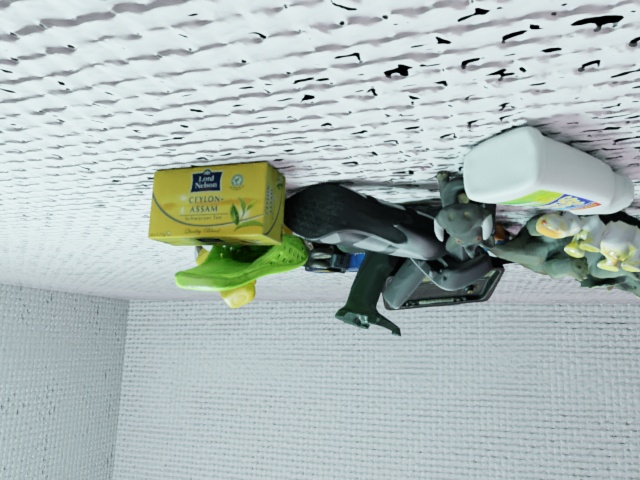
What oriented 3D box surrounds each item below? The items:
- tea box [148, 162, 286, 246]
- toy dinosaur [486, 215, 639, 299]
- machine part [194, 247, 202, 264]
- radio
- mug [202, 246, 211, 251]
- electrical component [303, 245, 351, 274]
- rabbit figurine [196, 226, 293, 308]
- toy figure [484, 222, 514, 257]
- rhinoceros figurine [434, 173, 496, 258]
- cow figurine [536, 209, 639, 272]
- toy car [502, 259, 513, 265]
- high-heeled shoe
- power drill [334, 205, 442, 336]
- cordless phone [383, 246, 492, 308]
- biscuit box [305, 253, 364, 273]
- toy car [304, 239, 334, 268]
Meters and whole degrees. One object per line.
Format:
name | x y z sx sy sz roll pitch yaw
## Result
tea box | -0.136 -0.043 0.713 0.170 0.098 0.068 -3 168 19
toy dinosaur | 0.430 0.021 0.942 0.405 0.131 0.192 10 168 -8
machine part | -0.225 0.023 1.129 0.079 0.079 0.243 4 168 -14
radio | 0.233 0.073 1.068 0.230 0.073 0.131 -3 141 -3
mug | -0.145 -0.030 0.837 0.110 0.081 0.107 7 160 -2
electrical component | -0.003 0.036 1.161 0.134 0.058 0.115 8 178 41
rabbit figurine | -0.122 0.021 0.968 0.173 0.121 0.162 -37 -170 1
toy figure | 0.303 -0.007 0.953 0.064 0.058 0.154 -45 148 17
rhinoceros figurine | 0.185 -0.033 0.684 0.073 0.112 0.190 0 177 20
cow figurine | 0.409 -0.021 0.804 0.167 0.098 0.068 24 170 -12
toy car | 0.385 0.026 1.113 0.073 0.056 0.202 18 161 -36
high-heeled shoe | 0.064 -0.021 0.783 0.249 0.086 0.145 13 176 37
power drill | 0.109 0.041 0.843 0.232 0.207 0.086 2 165 41
cordless phone | 0.181 0.058 0.900 0.088 0.184 0.147 20 -158 -37
biscuit box | 0.064 0.043 1.237 0.203 0.059 0.062 -5 167 30
toy car | -0.002 -0.003 0.931 0.053 0.089 0.202 0 170 -3
